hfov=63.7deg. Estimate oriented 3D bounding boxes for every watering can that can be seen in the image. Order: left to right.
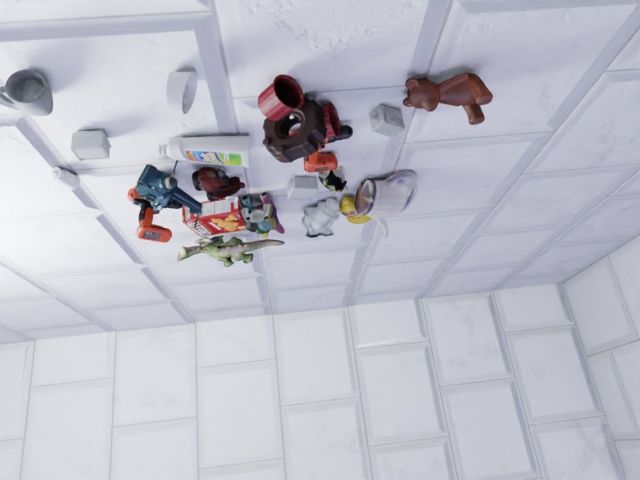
[{"bbox_3d":[0.224,-0.119,1.865,0.224,0.106,0.339,1,138,-22],"label":"watering can"}]

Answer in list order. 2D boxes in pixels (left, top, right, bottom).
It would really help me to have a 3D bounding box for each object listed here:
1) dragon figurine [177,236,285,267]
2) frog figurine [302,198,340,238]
[{"bbox_3d":[-0.364,0.026,1.998,0.409,0.123,0.241,-13,168,15],"label":"dragon figurine"},{"bbox_3d":[0.006,-0.097,1.935,0.137,0.125,0.156,8,117,-13],"label":"frog figurine"}]
